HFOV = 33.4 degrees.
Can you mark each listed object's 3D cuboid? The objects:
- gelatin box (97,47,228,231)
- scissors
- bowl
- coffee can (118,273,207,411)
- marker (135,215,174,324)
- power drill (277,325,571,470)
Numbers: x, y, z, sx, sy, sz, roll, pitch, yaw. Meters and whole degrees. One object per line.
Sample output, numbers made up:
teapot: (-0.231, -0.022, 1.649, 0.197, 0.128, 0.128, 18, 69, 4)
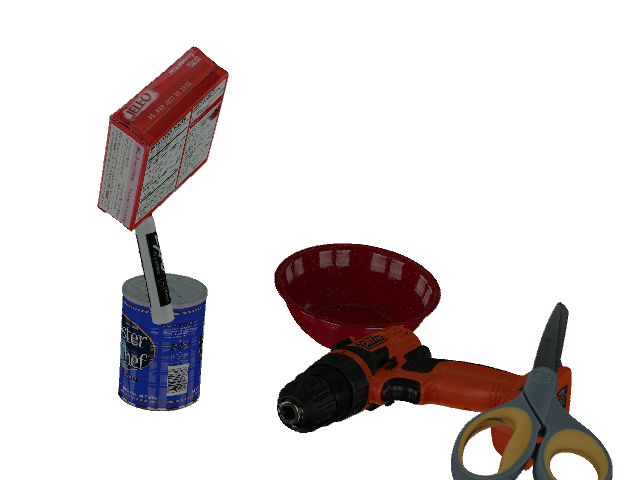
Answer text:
gelatin box: (-0.091, -0.057, 0.610, 0.030, 0.073, 0.089, 36, -34, 8)
scissors: (0.148, 0.097, 0.641, 0.096, 0.016, 0.201, 20, 35, 28)
bowl: (0.034, 0.063, 1.041, 0.162, 0.055, 0.162, 4, 28, -2)
coffee can: (-0.194, 0.123, 1.306, 0.103, 0.140, 0.103, 5, 18, -2)
marker: (-0.142, 0.011, 0.892, 0.020, 0.121, 0.020, -8, 15, 2)
power drill: (0.082, 0.118, 0.809, 0.188, 0.057, 0.184, 11, 18, 30)
